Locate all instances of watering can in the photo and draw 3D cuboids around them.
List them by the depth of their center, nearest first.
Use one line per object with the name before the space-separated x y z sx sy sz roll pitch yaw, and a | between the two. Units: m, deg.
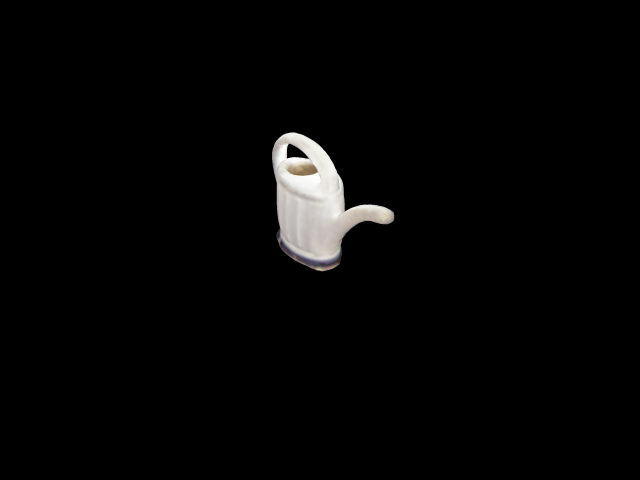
watering can | 0.003 -0.043 0.850 0.105 0.219 0.353 -17 38 -24
